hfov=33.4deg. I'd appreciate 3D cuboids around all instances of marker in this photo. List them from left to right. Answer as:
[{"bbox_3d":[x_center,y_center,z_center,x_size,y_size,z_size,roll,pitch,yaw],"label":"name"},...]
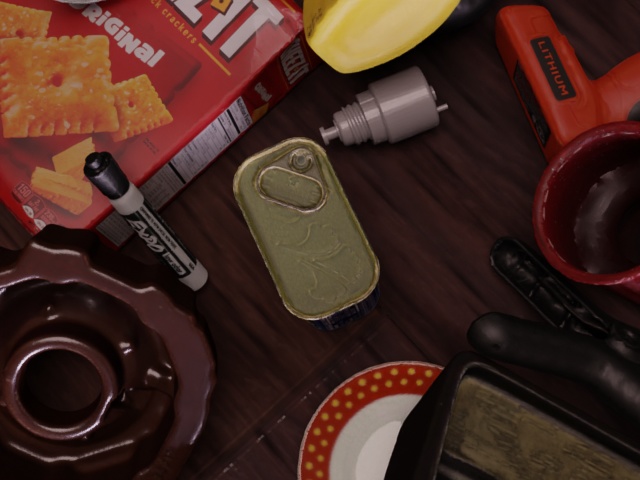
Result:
[{"bbox_3d":[-0.102,-0.010,0.628,0.020,0.121,0.020,-15,48,18],"label":"marker"}]

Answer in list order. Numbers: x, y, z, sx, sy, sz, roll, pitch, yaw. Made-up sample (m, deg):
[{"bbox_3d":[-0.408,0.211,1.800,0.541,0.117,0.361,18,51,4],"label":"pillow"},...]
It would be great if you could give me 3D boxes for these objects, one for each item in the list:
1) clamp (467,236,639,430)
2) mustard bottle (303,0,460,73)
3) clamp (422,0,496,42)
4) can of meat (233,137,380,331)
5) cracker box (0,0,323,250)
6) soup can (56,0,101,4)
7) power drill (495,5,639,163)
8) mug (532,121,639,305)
[{"bbox_3d":[0.155,0.067,0.591,0.171,0.120,0.039,33,124,10],"label":"clamp"},{"bbox_3d":[0.029,-0.190,0.649,0.096,0.058,0.191,-34,40,26],"label":"mustard bottle"},{"bbox_3d":[0.099,-0.195,0.667,0.210,0.036,0.165,-35,45,11],"label":"clamp"},{"bbox_3d":[-0.004,0.001,0.629,0.057,0.084,0.102,-26,77,0],"label":"can of meat"},{"bbox_3d":[-0.130,-0.108,0.671,0.213,0.072,0.164,-43,78,-4],"label":"cracker box"},{"bbox_3d":[-0.145,-0.199,0.623,0.068,0.068,0.102,-18,73,2],"label":"soup can"},{"bbox_3d":[0.206,-0.135,0.648,0.187,0.057,0.184,-20,74,3],"label":"power drill"},{"bbox_3d":[0.189,-0.014,0.593,0.117,0.081,0.093,-27,57,31],"label":"mug"}]
